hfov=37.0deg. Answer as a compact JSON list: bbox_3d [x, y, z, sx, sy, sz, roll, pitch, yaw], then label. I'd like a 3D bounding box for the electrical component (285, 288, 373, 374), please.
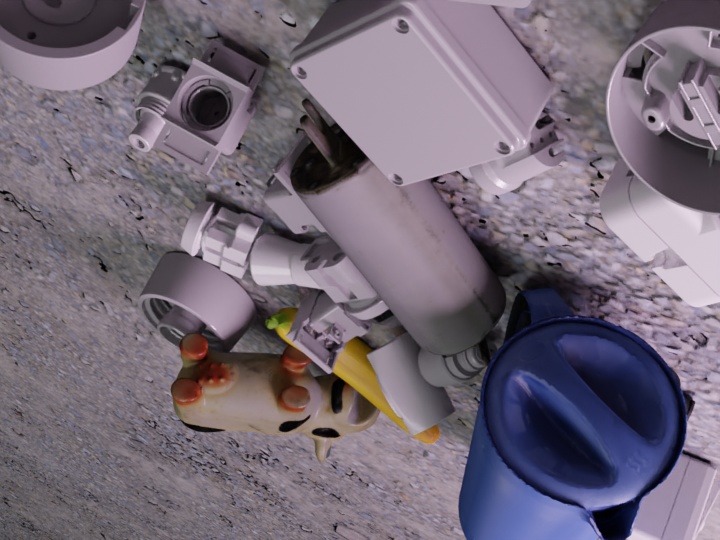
[{"bbox_3d":[-0.020,0.039,0.881,0.042,0.081,0.064,43,126,-19],"label":"electrical component"}]

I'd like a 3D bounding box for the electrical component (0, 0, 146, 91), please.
[{"bbox_3d":[-0.193,-0.167,0.692,0.108,0.108,0.060,31,157,0],"label":"electrical component"}]

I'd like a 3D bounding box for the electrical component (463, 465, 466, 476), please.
[{"bbox_3d":[0.128,0.183,0.973,0.078,0.057,0.058,43,149,-19],"label":"electrical component"}]

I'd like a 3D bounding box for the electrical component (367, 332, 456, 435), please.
[{"bbox_3d":[0.044,0.094,0.918,0.077,0.044,0.079,61,-175,3],"label":"electrical component"}]

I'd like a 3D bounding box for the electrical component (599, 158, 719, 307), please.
[{"bbox_3d":[0.189,-0.029,0.596,0.095,0.053,0.059,41,149,-17],"label":"electrical component"}]

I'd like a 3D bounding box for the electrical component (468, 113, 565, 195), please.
[{"bbox_3d":[0.093,-0.070,0.639,0.040,0.040,0.046,43,143,-20],"label":"electrical component"}]

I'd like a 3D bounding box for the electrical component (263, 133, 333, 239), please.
[{"bbox_3d":[-0.032,-0.055,0.776,0.064,0.042,0.081,-4,134,52],"label":"electrical component"}]

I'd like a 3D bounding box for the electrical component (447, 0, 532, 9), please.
[{"bbox_3d":[0.015,-0.182,0.516,0.150,0.061,0.089,14,146,28],"label":"electrical component"}]

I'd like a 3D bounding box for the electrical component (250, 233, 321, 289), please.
[{"bbox_3d":[-0.050,-0.005,0.870,0.065,0.044,0.044,8,144,27],"label":"electrical component"}]

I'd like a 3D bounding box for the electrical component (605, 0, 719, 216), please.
[{"bbox_3d":[0.171,-0.083,0.520,0.099,0.064,0.099,23,150,14],"label":"electrical component"}]

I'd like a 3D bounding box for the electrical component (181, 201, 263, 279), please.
[{"bbox_3d":[-0.115,-0.028,0.891,0.055,0.048,0.066,23,151,0],"label":"electrical component"}]

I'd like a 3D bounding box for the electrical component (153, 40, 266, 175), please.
[{"bbox_3d":[-0.099,-0.107,0.726,0.042,0.081,0.064,30,179,5],"label":"electrical component"}]

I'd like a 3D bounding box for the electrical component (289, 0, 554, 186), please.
[{"bbox_3d":[0.034,-0.110,0.614,0.108,0.056,0.109,46,148,-24],"label":"electrical component"}]

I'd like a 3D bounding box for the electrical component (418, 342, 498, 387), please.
[{"bbox_3d":[0.081,0.070,0.862,0.040,0.040,0.078,42,149,-18],"label":"electrical component"}]

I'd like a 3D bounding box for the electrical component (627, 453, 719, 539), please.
[{"bbox_3d":[0.241,0.198,0.849,0.061,0.096,0.061,21,149,17],"label":"electrical component"}]

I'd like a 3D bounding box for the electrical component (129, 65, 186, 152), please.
[{"bbox_3d":[-0.141,-0.112,0.769,0.048,0.062,0.048,23,150,14],"label":"electrical component"}]

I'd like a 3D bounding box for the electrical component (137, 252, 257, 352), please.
[{"bbox_3d":[-0.159,0.041,1.019,0.108,0.060,0.108,23,150,14],"label":"electrical component"}]

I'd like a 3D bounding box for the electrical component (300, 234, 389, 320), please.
[{"bbox_3d":[0.000,0.000,0.813,0.078,0.058,0.057,-10,128,50],"label":"electrical component"}]
